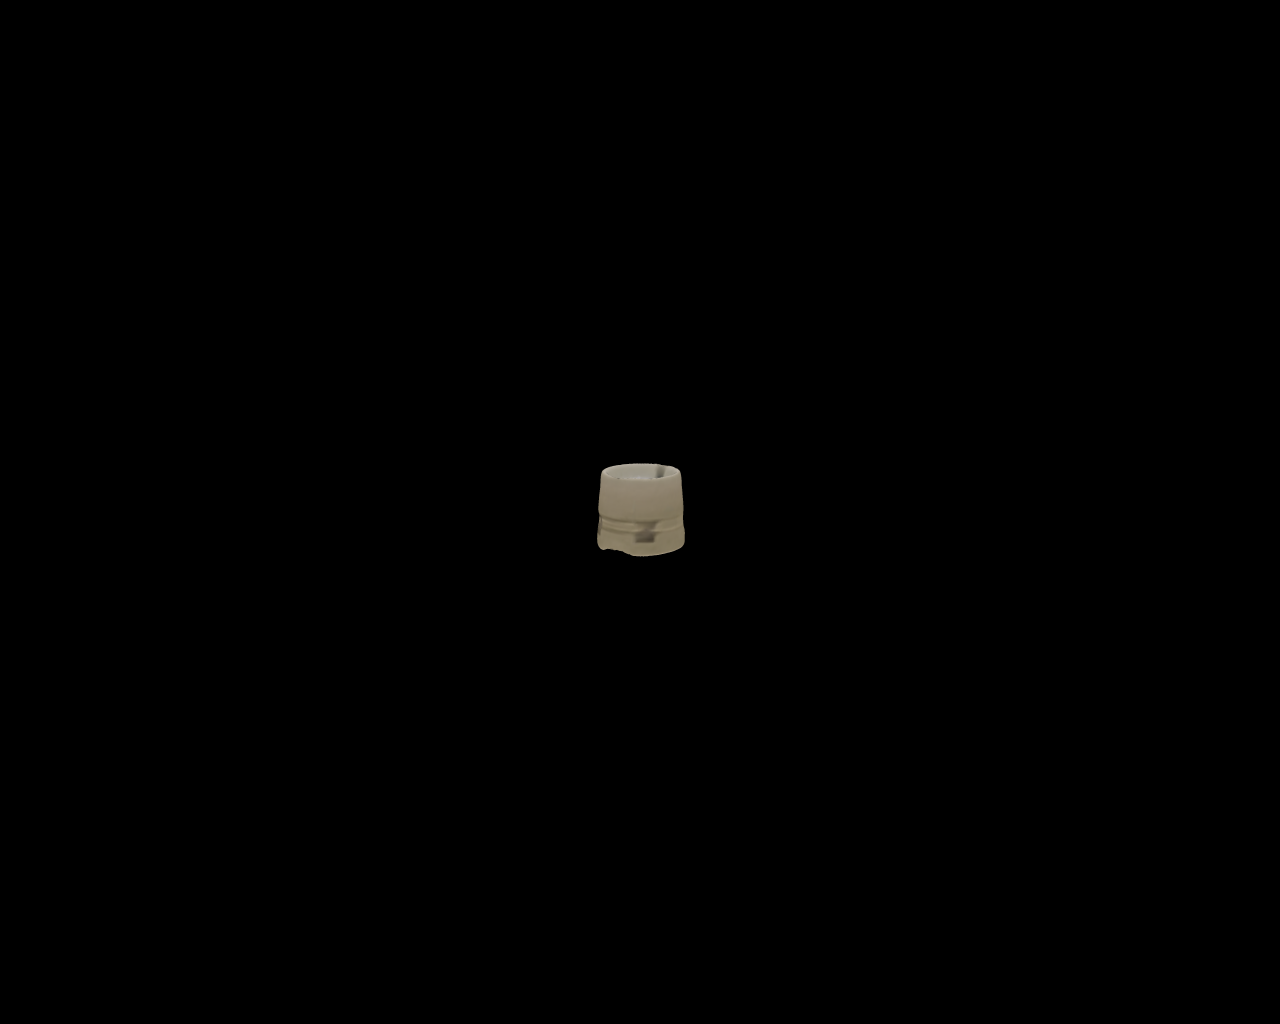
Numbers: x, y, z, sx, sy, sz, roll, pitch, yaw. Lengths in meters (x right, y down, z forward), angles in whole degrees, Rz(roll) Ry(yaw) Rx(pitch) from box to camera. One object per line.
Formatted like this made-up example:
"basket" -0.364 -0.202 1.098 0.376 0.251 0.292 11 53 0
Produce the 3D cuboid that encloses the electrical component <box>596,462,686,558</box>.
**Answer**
"electrical component" 0.001 -0.003 0.650 0.055 0.047 0.055 0 14 0
